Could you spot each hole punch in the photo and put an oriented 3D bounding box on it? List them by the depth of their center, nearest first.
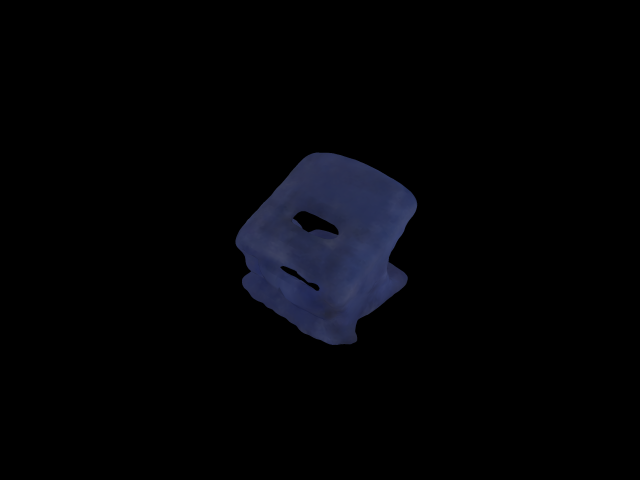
[{"bbox_3d":[0.004,0.001,0.400,0.108,0.091,0.101,27,44,33],"label":"hole punch"}]
